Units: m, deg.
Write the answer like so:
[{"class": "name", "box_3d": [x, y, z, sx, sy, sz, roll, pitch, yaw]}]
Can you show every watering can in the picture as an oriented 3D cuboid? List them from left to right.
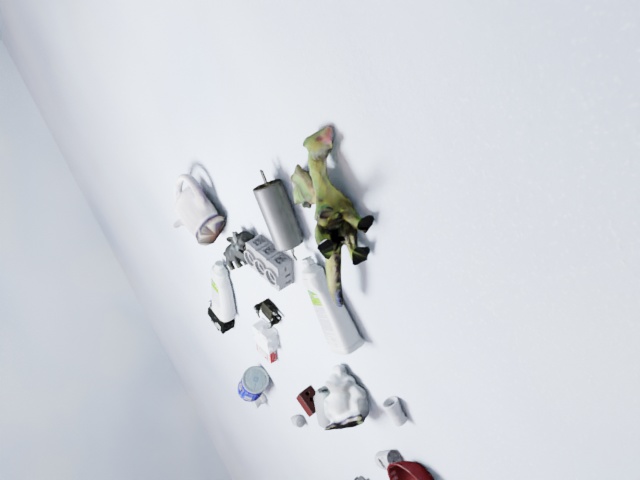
[{"class": "watering can", "box_3d": [-0.412, -0.073, 1.699, 0.226, 0.105, 0.340, 51, 148, 15]}]

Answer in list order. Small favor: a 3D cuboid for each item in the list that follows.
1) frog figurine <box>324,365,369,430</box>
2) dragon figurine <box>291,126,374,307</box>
[{"class": "frog figurine", "box_3d": [0.065, 0.431, 1.424, 0.135, 0.122, 0.163, -41, 47, 39]}, {"class": "dragon figurine", "box_3d": [0.003, -0.057, 1.132, 0.400, 0.123, 0.248, 96, 152, -42]}]
